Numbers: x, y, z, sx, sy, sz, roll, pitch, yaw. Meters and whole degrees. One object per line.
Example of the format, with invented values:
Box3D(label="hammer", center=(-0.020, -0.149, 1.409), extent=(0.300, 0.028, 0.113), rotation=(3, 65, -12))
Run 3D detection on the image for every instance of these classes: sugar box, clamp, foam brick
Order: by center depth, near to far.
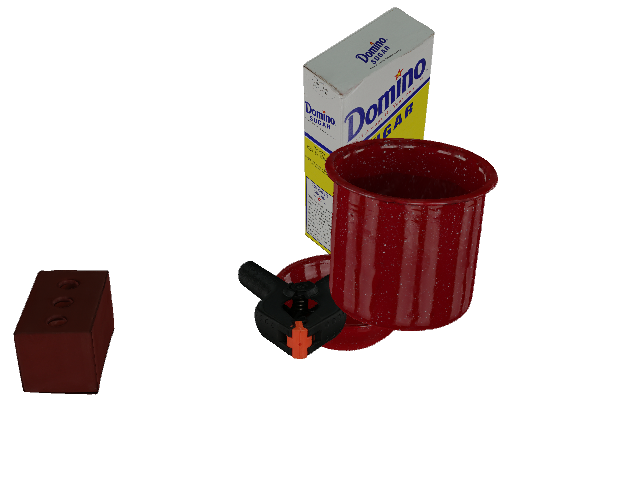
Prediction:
Box3D(label="foam brick", center=(-0.176, 0.063, 0.741), extent=(0.053, 0.051, 0.078), rotation=(0, 31, -2))
Box3D(label="sugar box", center=(0.034, -0.073, 0.784), extent=(0.093, 0.176, 0.048), rotation=(-37, 61, -26))
Box3D(label="clamp", center=(-0.027, 0.054, 0.948), extent=(0.120, 0.039, 0.171), rotation=(-4, 17, 11))

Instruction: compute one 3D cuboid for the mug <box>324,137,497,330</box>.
Box3D(label="mug", center=(0.050, -0.008, 0.601), extent=(0.093, 0.081, 0.117), rotation=(10, 27, 15))

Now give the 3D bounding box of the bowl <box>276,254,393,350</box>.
Box3D(label="bowl", center=(0.026, 0.075, 1.183), extent=(0.162, 0.055, 0.162), rotation=(1, 28, -1))
